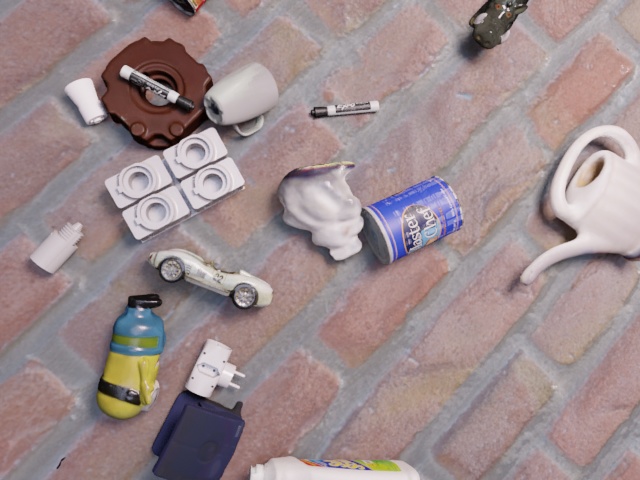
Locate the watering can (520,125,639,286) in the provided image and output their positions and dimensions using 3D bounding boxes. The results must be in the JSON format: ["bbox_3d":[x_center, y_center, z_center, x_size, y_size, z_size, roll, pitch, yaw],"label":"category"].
[{"bbox_3d":[0.497,-0.035,0.917,0.224,0.103,0.350,30,80,-7],"label":"watering can"}]

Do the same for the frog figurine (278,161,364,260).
[{"bbox_3d":[0.003,-0.042,0.830,0.137,0.123,0.159,-6,95,22],"label":"frog figurine"}]
